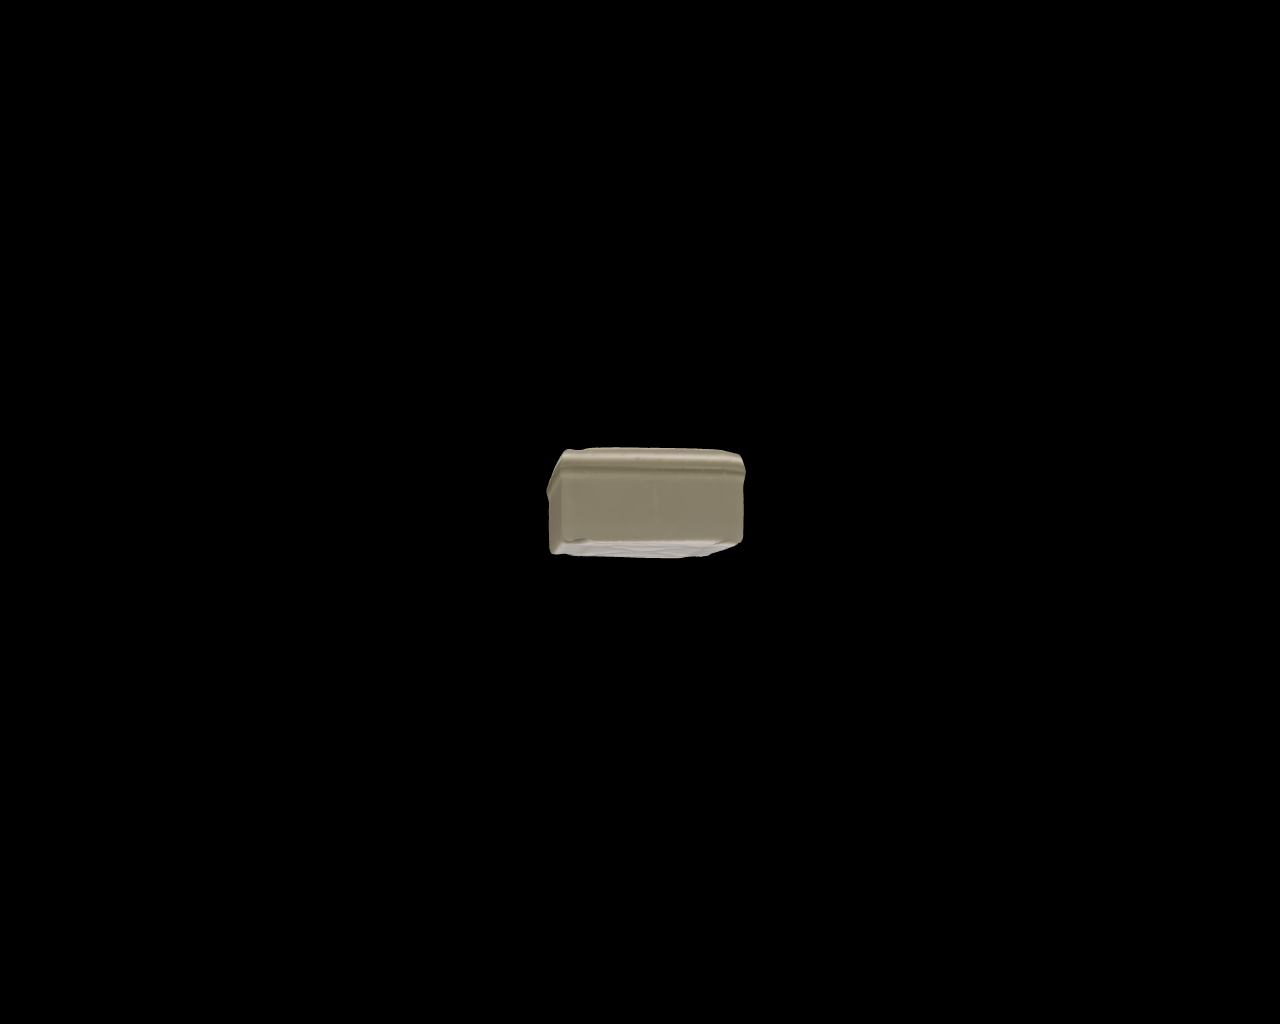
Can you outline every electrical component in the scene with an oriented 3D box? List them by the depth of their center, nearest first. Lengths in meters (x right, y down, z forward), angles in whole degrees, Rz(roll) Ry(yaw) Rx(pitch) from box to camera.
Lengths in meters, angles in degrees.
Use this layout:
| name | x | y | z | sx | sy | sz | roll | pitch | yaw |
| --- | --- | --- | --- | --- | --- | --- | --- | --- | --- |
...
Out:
| name | x | y | z | sx | sy | sz | roll | pitch | yaw |
| --- | --- | --- | --- | --- | --- | --- | --- | --- | --- |
| electrical component | 0.001 | -0.003 | 0.650 | 0.109 | 0.056 | 0.108 | 1 | -7 | -9 |
